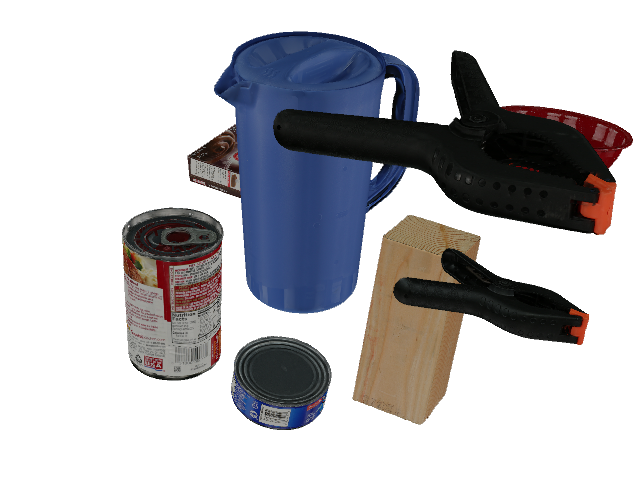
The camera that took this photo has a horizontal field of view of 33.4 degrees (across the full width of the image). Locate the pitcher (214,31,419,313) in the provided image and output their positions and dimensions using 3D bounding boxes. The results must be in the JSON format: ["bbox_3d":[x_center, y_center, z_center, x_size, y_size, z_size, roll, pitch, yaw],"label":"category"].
[{"bbox_3d":[-0.004,-0.060,0.976,0.149,0.243,0.144,14,34,17],"label":"pitcher"}]

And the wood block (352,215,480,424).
[{"bbox_3d":[0.108,0.089,1.211,0.090,0.206,0.090,18,24,20],"label":"wood block"}]

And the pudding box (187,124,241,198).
[{"bbox_3d":[-0.092,-0.096,1.286,0.090,0.039,0.113,18,38,24],"label":"pudding box"}]

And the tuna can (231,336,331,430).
[{"bbox_3d":[-0.035,0.125,0.935,0.086,0.034,0.086,7,36,-6],"label":"tuna can"}]

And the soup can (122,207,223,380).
[{"bbox_3d":[-0.101,0.038,0.742,0.068,0.102,0.068,2,30,-2],"label":"soup can"}]

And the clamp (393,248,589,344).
[{"bbox_3d":[0.163,0.050,0.983,0.172,0.039,0.120,18,30,16],"label":"clamp"}]

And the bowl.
[{"bbox_3d":[0.255,-0.101,1.172,0.162,0.055,0.162,6,22,-3],"label":"bowl"}]

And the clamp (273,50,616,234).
[{"bbox_3d":[0.082,-0.056,0.637,0.164,0.036,0.210,-20,36,-24],"label":"clamp"}]
